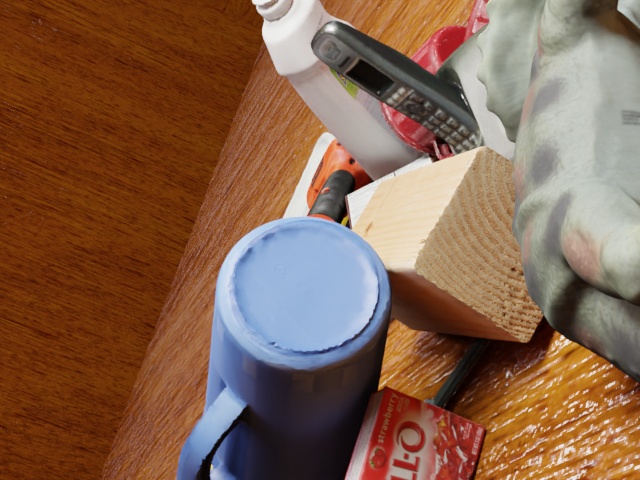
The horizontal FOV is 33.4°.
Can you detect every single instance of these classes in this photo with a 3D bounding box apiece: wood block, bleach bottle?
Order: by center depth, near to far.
[{"bbox_3d":[0.087,0.007,0.735,0.091,0.090,0.206,-59,10,-9],"label":"wood block"},{"bbox_3d":[0.025,-0.150,0.977,0.068,0.250,0.102,-8,54,35],"label":"bleach bottle"}]

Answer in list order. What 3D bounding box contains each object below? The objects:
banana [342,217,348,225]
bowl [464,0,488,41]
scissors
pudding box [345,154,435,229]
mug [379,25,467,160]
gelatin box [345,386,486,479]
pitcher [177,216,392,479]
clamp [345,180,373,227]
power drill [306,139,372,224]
[{"bbox_3d":[0.016,-0.016,1.212,0.037,0.069,0.198,43,124,32],"label":"banana"},{"bbox_3d":[0.177,-0.203,0.855,0.162,0.055,0.162,-61,12,23],"label":"bowl"},{"bbox_3d":[0.071,0.142,0.749,0.202,0.016,0.096,-56,12,44],"label":"scissors"},{"bbox_3d":[0.071,-0.026,0.930,0.090,0.039,0.113,-28,19,10],"label":"pudding box"},{"bbox_3d":[0.112,-0.124,0.934,0.082,0.093,0.117,-44,45,51],"label":"mug"},{"bbox_3d":[0.057,0.146,0.667,0.030,0.073,0.089,-40,29,66],"label":"gelatin box"},{"bbox_3d":[-0.025,0.096,0.736,0.243,0.145,0.149,97,174,-59],"label":"pitcher"},{"bbox_3d":[0.016,0.038,1.159,0.210,0.036,0.164,-54,13,41],"label":"clamp"},{"bbox_3d":[-0.007,0.001,1.071,0.185,0.057,0.187,-58,7,46],"label":"power drill"}]
